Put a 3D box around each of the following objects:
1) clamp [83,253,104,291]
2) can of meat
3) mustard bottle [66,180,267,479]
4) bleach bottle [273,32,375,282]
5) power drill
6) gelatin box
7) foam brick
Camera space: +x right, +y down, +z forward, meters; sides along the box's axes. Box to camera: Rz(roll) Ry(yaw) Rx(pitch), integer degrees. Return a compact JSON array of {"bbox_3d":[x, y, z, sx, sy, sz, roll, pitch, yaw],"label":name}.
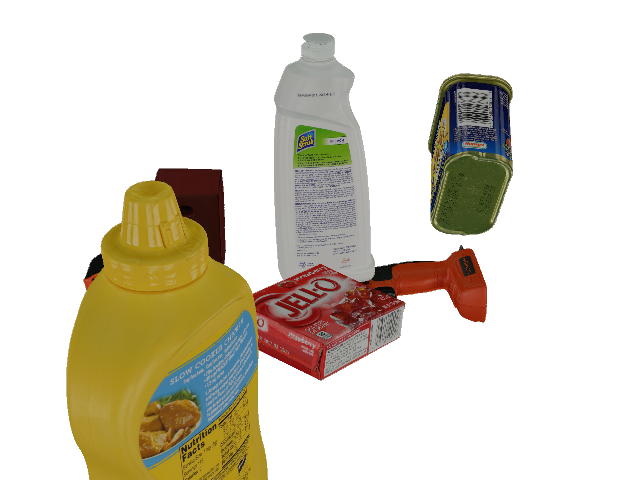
[{"bbox_3d":[-0.191,0.016,1.191,0.120,0.039,0.171,-4,29,30],"label":"clamp"},{"bbox_3d":[0.117,-0.065,0.838,0.057,0.084,0.102,6,-36,0],"label":"can of meat"},{"bbox_3d":[-0.062,0.064,0.445,0.058,0.192,0.096,17,35,28],"label":"mustard bottle"},{"bbox_3d":[0.005,-0.077,1.042,0.102,0.251,0.068,-6,29,-12],"label":"bleach bottle"},{"bbox_3d":[0.092,0.061,1.224,0.187,0.057,0.184,-1,28,-1],"label":"power drill"},{"bbox_3d":[-0.001,0.050,0.684,0.073,0.030,0.089,23,28,33],"label":"gelatin box"},{"bbox_3d":[-0.103,-0.012,0.847,0.053,0.078,0.051,-1,27,0],"label":"foam brick"}]
